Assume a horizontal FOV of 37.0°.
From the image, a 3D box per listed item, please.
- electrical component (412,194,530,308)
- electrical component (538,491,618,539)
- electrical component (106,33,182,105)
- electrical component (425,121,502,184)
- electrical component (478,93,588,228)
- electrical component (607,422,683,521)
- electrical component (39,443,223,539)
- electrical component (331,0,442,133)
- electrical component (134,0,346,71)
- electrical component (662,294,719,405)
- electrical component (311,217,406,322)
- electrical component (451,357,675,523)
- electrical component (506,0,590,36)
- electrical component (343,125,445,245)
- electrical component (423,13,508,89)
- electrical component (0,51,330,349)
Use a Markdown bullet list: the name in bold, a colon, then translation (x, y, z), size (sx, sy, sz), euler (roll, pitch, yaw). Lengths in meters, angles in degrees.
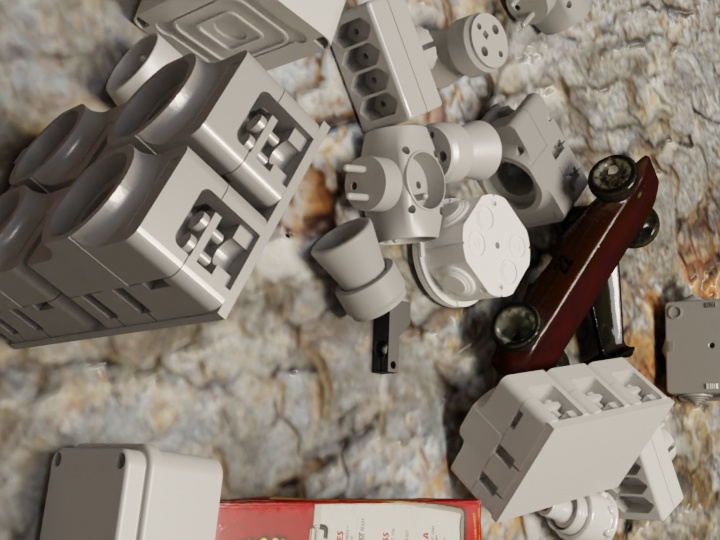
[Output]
- **electrical component**: translation (0.080, -0.014, 0.778), size (0.080, 0.051, 0.080), euler (9, 77, -42)
- **electrical component**: translation (0.164, 0.187, 0.829), size (0.062, 0.048, 0.048), euler (23, 68, -31)
- **electrical component**: translation (-0.110, -0.081, 0.615), size (0.077, 0.044, 0.079), euler (40, 58, -31)
- **electrical component**: translation (0.070, -0.086, 0.784), size (0.055, 0.045, 0.045), euler (-10, 90, -43)
- **electrical component**: translation (0.128, -0.081, 0.834), size (0.089, 0.050, 0.055), euler (56, 51, -21)
- **electrical component**: translation (0.240, 0.154, 0.902), size (0.076, 0.047, 0.083), euler (-29, 103, -42)
- **electrical component**: translation (-0.121, 0.146, 0.544), size (0.057, 0.078, 0.113), euler (19, 70, -43)
- **electrical component**: translation (0.028, -0.149, 0.753), size (0.076, 0.047, 0.083), euler (-30, 104, -42)
- **electrical component**: translation (-0.067, -0.161, 0.622), size (0.078, 0.113, 0.057), euler (31, 66, -36)
- **electrical component**: translation (0.320, 0.070, 0.957), size (0.048, 0.100, 0.099), euler (19, 70, -53)
- **electrical component**: translation (0.000, 0.000, 0.704), size (0.045, 0.045, 0.055), euler (-45, 114, -38)
- **electrical component**: translation (0.147, 0.118, 0.789), size (0.150, 0.061, 0.089), euler (-3, 127, -43)
- **electrical component**: translation (0.145, -0.227, 0.878), size (0.077, 0.044, 0.079), euler (55, 51, -22)
- **electrical component**: translation (0.017, -0.058, 0.728), size (0.079, 0.044, 0.077), euler (-1, 84, -48)
- **electrical component**: translation (0.075, -0.162, 0.794), size (0.045, 0.055, 0.045), euler (9, 77, -42)
- **electrical component**: translation (-0.115, -0.029, 0.503), size (0.060, 0.186, 0.105), euler (44, 56, -29)
